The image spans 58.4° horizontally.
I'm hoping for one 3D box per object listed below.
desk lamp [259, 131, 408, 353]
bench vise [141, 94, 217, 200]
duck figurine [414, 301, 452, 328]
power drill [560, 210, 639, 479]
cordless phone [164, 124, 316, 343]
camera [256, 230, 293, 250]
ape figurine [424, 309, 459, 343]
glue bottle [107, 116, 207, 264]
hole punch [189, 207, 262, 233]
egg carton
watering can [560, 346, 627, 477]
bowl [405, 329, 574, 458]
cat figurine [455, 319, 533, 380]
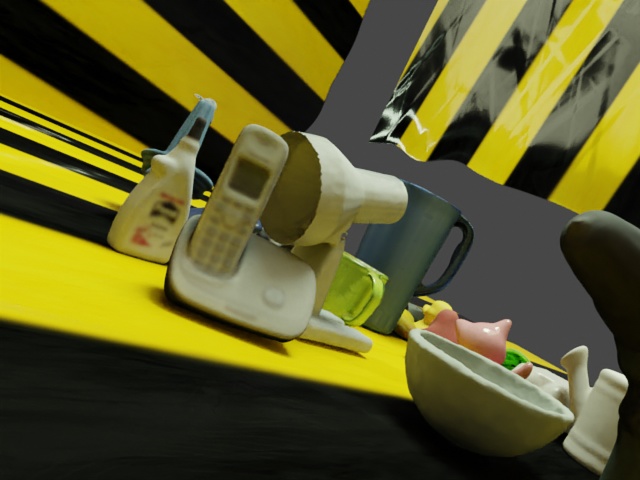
[{"bbox_3d":[0.006,0.002,0.663,0.204,0.213,0.117,24,4,-42],"label":"desk lamp"},{"bbox_3d":[-0.204,-0.116,0.874,0.122,0.220,0.206,25,3,-27],"label":"bench vise"},{"bbox_3d":[0.211,0.154,1.035,0.078,0.086,0.104,25,3,-27],"label":"duck figurine"},{"bbox_3d":[0.198,0.117,0.354,0.230,0.208,0.075,25,3,-20],"label":"power drill"},{"bbox_3d":[-0.054,-0.005,0.555,0.148,0.185,0.094,25,3,-21],"label":"cordless phone"},{"bbox_3d":[-0.090,0.001,0.959,0.136,0.101,0.144,28,3,31],"label":"camera"},{"bbox_3d":[0.170,0.143,0.817,0.077,0.092,0.076,27,3,16],"label":"ape figurine"},{"bbox_3d":[-0.170,-0.061,0.645,0.037,0.173,0.078,28,3,37],"label":"glue bottle"},{"bbox_3d":[-0.149,-0.013,0.804,0.101,0.091,0.108,24,4,-40],"label":"hole punch"},{"bbox_3d":[0.334,0.234,0.837,0.107,0.069,0.151,29,4,42],"label":"egg carton"},{"bbox_3d":[0.385,0.197,0.713,0.172,0.194,0.101,27,3,18],"label":"watering can"},{"bbox_3d":[0.146,0.155,0.547,0.167,0.075,0.167,26,3,-1],"label":"bowl"},{"bbox_3d":[0.217,0.156,0.734,0.067,0.118,0.127,25,3,-29],"label":"cat figurine"}]
